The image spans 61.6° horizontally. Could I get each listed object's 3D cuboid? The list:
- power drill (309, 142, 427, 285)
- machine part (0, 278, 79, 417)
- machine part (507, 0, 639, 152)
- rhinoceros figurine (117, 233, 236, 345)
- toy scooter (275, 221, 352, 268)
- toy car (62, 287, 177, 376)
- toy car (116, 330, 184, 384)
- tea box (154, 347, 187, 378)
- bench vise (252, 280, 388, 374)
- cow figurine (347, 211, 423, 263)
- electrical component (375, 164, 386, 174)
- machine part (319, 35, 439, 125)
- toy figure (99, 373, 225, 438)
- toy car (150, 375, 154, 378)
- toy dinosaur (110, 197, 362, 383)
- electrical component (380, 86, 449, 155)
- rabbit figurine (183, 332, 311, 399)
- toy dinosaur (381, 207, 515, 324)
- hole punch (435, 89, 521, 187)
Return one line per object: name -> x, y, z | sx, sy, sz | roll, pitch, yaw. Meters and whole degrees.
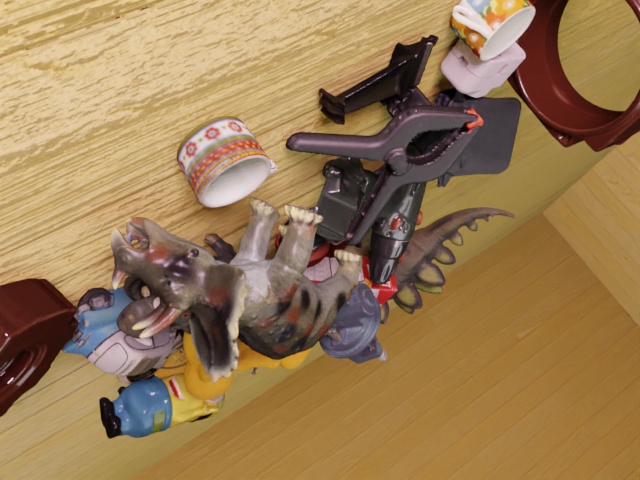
power drill -> 0.078, -0.034, 0.772 | 0.207, 0.086, 0.231 | 5, 109, -47
machine part -> -0.309, 0.116, 0.502 | 0.179, 0.056, 0.179 | -52, 177, -4
machine part -> 0.324, -0.222, 0.628 | 0.087, 0.201, 0.201 | -26, 162, -22
rhinoceros figurine -> -0.161, 0.059, 0.635 | 0.073, 0.112, 0.190 | -42, 171, 29
toy scooter -> -0.002, -0.003, 0.849 | 0.184, 0.075, 0.135 | -31, 165, -31
toy car -> -0.232, 0.112, 0.660 | 0.109, 0.103, 0.161 | -43, 164, 22
toy car -> -0.230, 0.135, 0.781 | 0.202, 0.073, 0.056 | -39, 160, 16
tea box -> -0.198, 0.157, 0.868 | 0.169, 0.098, 0.068 | -41, 164, 17
bench vise -> 0.021, 0.151, 0.883 | 0.224, 0.129, 0.240 | -30, 131, 23
cow figurine -> 0.095, -0.005, 0.983 | 0.127, 0.085, 0.194 | 12, 134, -9
electrical component -> 0.115, -0.092, 0.873 | 0.102, 0.045, 0.078 | -34, 166, -2
machine part -> 0.062, -0.165, 0.569 | 0.139, 0.039, 0.084 | -31, 169, -20
toy figure -> -0.225, 0.237, 0.785 | 0.180, 0.082, 0.089 | -9, 161, -37
toy car -> -0.223, 0.203, 0.964 | 0.202, 0.089, 0.053 | -30, 167, -13
toy dinosaur -> -0.046, 0.071, 0.616 | 0.192, 0.131, 0.404 | -65, 149, -8
electrical component -> 0.126, -0.147, 0.678 | 0.048, 0.075, 0.119 | -39, 159, 15
rabbit figurine -> -0.116, 0.154, 0.728 | 0.173, 0.122, 0.162 | -41, 162, 4
toy dinosaur -> 0.161, 0.044, 1.085 | 0.471, 0.198, 0.105 | -44, 165, 34
hole punch -> 0.201, -0.155, 0.754 | 0.116, 0.092, 0.142 | -5, 121, -18
